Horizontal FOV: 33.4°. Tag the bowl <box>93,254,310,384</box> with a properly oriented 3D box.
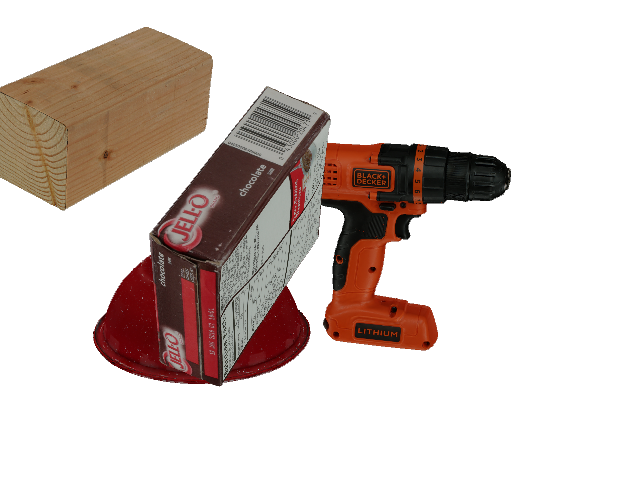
[{"bbox_3d":[-0.087,0.044,0.789,0.162,0.055,0.162,2,22,-1],"label":"bowl"}]

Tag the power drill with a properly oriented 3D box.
[{"bbox_3d":[0.074,0.003,0.968,0.184,0.188,0.057,5,19,12],"label":"power drill"}]

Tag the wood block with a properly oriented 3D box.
[{"bbox_3d":[-0.202,-0.122,1.016,0.090,0.091,0.205,26,38,21],"label":"wood block"}]

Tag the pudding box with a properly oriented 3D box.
[{"bbox_3d":[-0.036,-0.002,0.500,0.039,0.090,0.113,23,50,14],"label":"pudding box"}]
